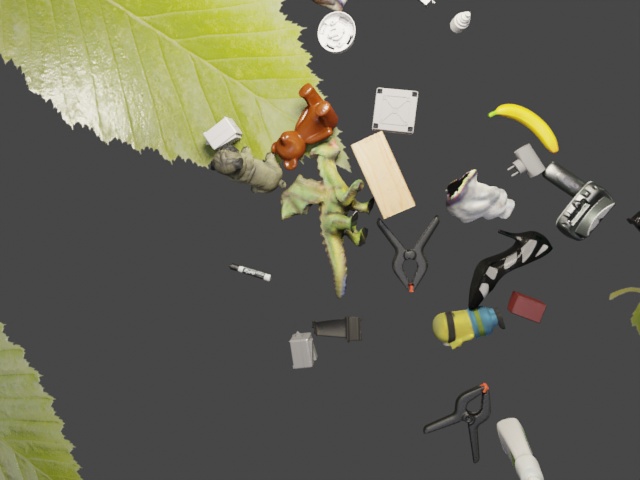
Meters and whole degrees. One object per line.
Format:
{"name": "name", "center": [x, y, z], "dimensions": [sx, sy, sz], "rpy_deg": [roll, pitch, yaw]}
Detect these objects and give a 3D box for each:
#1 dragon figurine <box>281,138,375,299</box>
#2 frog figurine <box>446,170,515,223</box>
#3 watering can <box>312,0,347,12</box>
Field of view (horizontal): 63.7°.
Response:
{"name": "dragon figurine", "center": [0.004, -0.069, 1.381], "dimensions": [0.244, 0.122, 0.409], "rpy_deg": [17, 95, 23]}
{"name": "frog figurine", "center": [0.405, -0.088, 1.304], "dimensions": [0.159, 0.125, 0.135], "rpy_deg": [37, 133, -6]}
{"name": "watering can", "center": [0.009, -0.729, 1.307], "dimensions": [0.348, 0.104, 0.223], "rpy_deg": [35, 99, 2]}
